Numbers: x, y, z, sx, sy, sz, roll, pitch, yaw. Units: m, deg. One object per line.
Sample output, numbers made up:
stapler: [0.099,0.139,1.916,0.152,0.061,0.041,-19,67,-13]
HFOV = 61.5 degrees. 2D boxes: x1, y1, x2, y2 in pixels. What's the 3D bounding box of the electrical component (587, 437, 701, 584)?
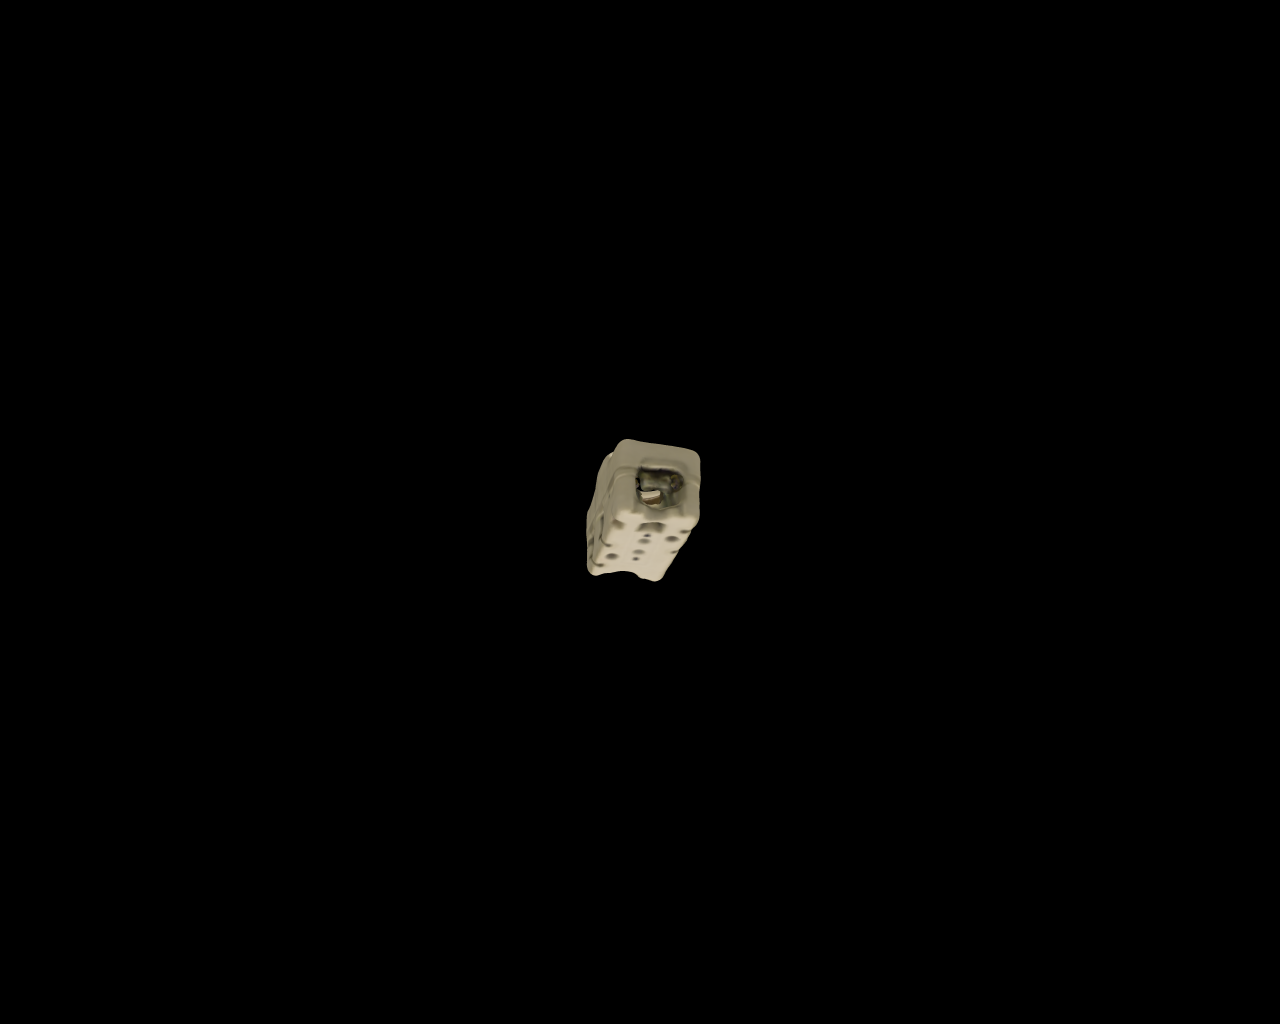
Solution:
electrical component: [0.001,-0.003,0.650,0.050,0.056,0.089,8,-31,-13]
